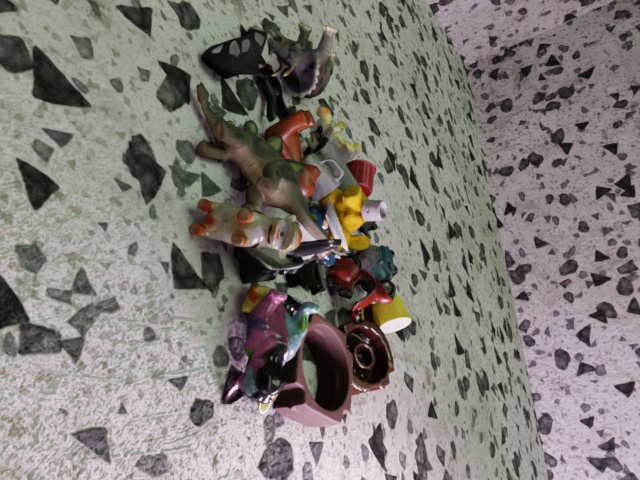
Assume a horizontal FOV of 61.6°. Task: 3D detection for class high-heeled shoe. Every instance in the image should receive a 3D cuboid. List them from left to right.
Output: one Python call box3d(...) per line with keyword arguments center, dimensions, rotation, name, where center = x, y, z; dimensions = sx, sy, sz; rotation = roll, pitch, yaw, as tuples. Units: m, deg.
box3d(center=(-0.198, -0.437, 1.220), dimensions=(0.145, 0.086, 0.249), rotation=(12, 40, -23), name="high-heeled shoe")

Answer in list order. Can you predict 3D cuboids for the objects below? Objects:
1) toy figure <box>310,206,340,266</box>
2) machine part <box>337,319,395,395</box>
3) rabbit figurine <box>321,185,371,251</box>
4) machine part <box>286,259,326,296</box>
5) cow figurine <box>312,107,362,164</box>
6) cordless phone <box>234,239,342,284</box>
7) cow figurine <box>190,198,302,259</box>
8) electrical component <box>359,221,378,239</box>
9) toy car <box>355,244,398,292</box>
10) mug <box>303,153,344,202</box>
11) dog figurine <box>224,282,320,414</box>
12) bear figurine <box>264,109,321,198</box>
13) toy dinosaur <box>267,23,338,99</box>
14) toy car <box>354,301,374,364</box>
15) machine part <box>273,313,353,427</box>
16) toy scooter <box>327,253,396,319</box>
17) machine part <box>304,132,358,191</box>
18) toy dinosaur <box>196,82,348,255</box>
box3d(center=(-0.003, -0.004, 1.288), dimensions=(0.058, 0.064, 0.154), rotation=(-25, 102, -24), name="toy figure")
box3d(center=(0.094, 0.273, 1.258), dimensions=(0.179, 0.056, 0.179), rotation=(19, 56, -31), name="machine part")
box3d(center=(0.057, -0.034, 1.384), dimensions=(0.162, 0.122, 0.173), rotation=(59, 45, -40), name="rabbit figurine")
box3d(center=(-0.028, 0.083, 1.222), dimensions=(0.138, 0.039, 0.084), rotation=(13, 69, -58), name="machine part")
box3d(center=(0.030, -0.282, 1.482), dimensions=(0.167, 0.098, 0.068), rotation=(55, 34, 9), name="cow figurine")
box3d(center=(-0.060, 0.026, 1.053), dimensions=(0.146, 0.184, 0.088), rotation=(-1, 79, -60), name="cordless phone")
box3d(center=(-0.120, -0.018, 0.974), dimensions=(0.127, 0.195, 0.085), rotation=(10, 92, -64), name="cow figurine")
box3d(center=(0.131, -0.061, 1.564), dimensions=(0.078, 0.045, 0.102), rotation=(-49, 117, -24), name="electrical component")
box3d(center=(0.142, 0.063, 1.457), dimensions=(0.103, 0.109, 0.162), rotation=(38, 32, -19), name="toy car")
box3d(center=(-0.002, -0.166, 1.340), dimensions=(0.107, 0.109, 0.081), rotation=(52, 33, -9), name="mug")
box3d(center=(-0.103, 0.195, 0.976), dimensions=(0.108, 0.192, 0.219), rotation=(28, 79, -28), name="dog figurine")
box3d(center=(-0.045, -0.189, 1.253), dimensions=(0.195, 0.132, 0.120), rotation=(62, 13, -4), name="bear figurine")
box3d(center=(-0.028, -0.441, 1.415), dimensions=(0.404, 0.131, 0.192), rotation=(22, 88, -81), name="toy dinosaur")
box3d(center=(0.124, 0.245, 1.372), dimensions=(0.089, 0.053, 0.202), rotation=(17, 57, -32), name="toy car")
box3d(center=(-0.019, 0.263, 1.091), dimensions=(0.201, 0.087, 0.201), rotation=(40, 42, -40), name="machine part")
box3d(center=(0.085, 0.119, 1.310), dimensions=(0.184, 0.075, 0.135), rotation=(33, 58, 13), name="toy scooter")
box3d(center=(0.034, -0.186, 1.431), dimensions=(0.243, 0.079, 0.079), rotation=(52, 35, -29), name="machine part")
box3d(center=(-0.101, -0.127, 1.113), dimensions=(0.471, 0.105, 0.198), rotation=(55, 30, -9), name="toy dinosaur")
